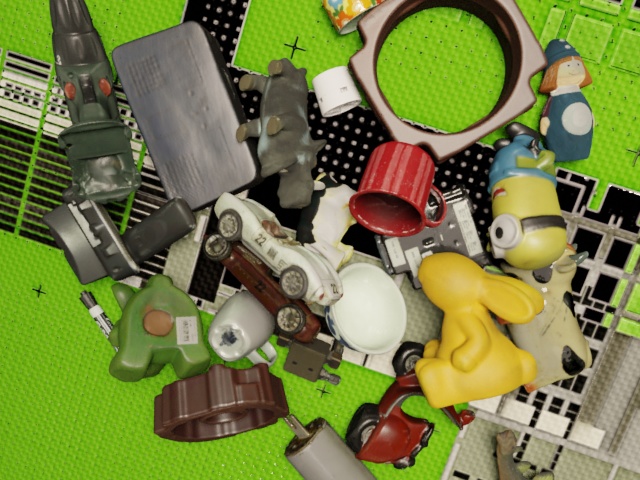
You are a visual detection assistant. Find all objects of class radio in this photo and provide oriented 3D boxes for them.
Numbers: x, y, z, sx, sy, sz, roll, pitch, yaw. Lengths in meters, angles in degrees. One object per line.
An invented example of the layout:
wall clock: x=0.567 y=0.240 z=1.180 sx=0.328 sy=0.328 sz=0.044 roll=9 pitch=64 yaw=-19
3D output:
radio: x=-0.169 y=-0.160 z=0.715 sx=0.131 sy=0.073 sz=0.229 roll=-20 pitch=96 yaw=8

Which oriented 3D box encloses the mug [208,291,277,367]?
mug: x=-0.104 y=0.131 z=0.726 sx=0.081 sy=0.107 sz=0.109 roll=-33 pitch=91 yaw=11

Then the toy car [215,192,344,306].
toy car: x=-0.052 y=0.010 z=0.662 sx=0.202 sy=0.073 sz=0.056 roll=39 pitch=103 yaw=24

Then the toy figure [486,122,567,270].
toy figure: x=0.248 y=-0.053 z=0.648 sx=0.089 sy=0.082 sz=0.180 roll=1 pitch=64 yaw=19

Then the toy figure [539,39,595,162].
toy figure: x=0.308 y=-0.175 z=0.669 sx=0.064 sy=0.058 sz=0.154 roll=-10 pitch=96 yaw=-32

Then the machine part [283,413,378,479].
machine part: x=0.031 y=0.337 z=0.753 sx=0.079 sy=0.079 sz=0.243 roll=-41 pitch=93 yaw=10

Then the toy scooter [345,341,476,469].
toy scooter: x=0.129 y=0.241 z=0.733 sx=0.135 sy=0.075 sz=0.184 roll=33 pitch=95 yaw=0

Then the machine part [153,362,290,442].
machine part: x=-0.130 y=0.220 z=0.715 sx=0.179 sy=0.179 sz=0.056 roll=-19 pitch=59 yaw=8

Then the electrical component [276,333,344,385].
electrical component: x=-0.012 y=0.155 z=0.753 sx=0.102 sy=0.045 sz=0.078 roll=17 pitch=127 yaw=7

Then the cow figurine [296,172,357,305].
cow figurine: x=-0.002 y=-0.001 z=0.718 sx=0.098 sy=0.068 sz=0.167 roll=29 pitch=96 yaw=7

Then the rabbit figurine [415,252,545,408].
rabbit figurine: x=0.175 y=0.094 z=0.633 sx=0.162 sy=0.122 sz=0.173 roll=-21 pitch=82 yaw=31

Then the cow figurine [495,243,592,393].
cow figurine: x=0.289 y=0.083 z=0.688 sx=0.127 sy=0.085 sz=0.194 roll=-20 pitch=92 yaw=15

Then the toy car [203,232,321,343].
toy car: x=-0.076 y=0.056 z=0.704 sx=0.053 sy=0.089 sz=0.202 roll=-46 pitch=71 yaw=0

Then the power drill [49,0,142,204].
power drill: x=-0.273 y=-0.158 z=0.633 sx=0.086 sy=0.207 sz=0.231 roll=-17 pitch=137 yaw=-22

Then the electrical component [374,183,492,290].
electrical component: x=0.142 y=-0.002 z=0.707 sx=0.134 sy=0.058 sz=0.114 roll=-17 pitch=93 yaw=8

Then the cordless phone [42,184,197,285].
cordless phone: x=-0.258 y=-0.032 z=0.709 sx=0.184 sy=0.089 sz=0.146 roll=-27 pitch=94 yaw=26

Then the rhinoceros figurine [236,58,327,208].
rhinoceros figurine: x=-0.045 y=-0.134 z=0.686 sx=0.073 sy=0.112 sz=0.190 roll=-14 pitch=76 yaw=35

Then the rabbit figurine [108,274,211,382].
rabbit figurine: x=-0.238 y=0.127 z=0.727 sx=0.121 sy=0.170 sz=0.159 roll=-7 pitch=67 yaw=-32

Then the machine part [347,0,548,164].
machine part: x=0.152 y=-0.213 z=0.665 sx=0.201 sy=0.087 sz=0.201 roll=-31 pitch=92 yaw=11

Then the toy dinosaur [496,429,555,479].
toy dinosaur: x=0.319 y=0.458 z=0.725 sx=0.199 sy=0.105 sz=0.470 roll=-16 pitch=100 yaw=5
